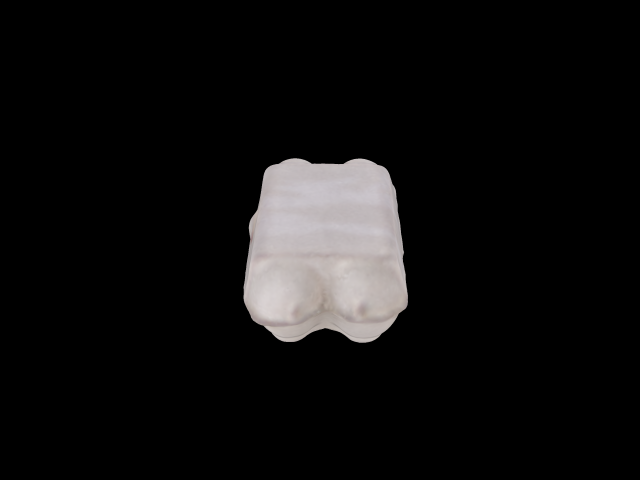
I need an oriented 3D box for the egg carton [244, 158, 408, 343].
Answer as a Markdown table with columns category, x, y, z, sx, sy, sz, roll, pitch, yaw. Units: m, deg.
| category | x | y | z | sx | sy | sz | roll | pitch | yaw |
| --- | --- | --- | --- | --- | --- | --- | --- | --- | --- |
| egg carton | 0.004 | 0.001 | 0.400 | 0.107 | 0.069 | 0.150 | 0 | 43 | 0 |
